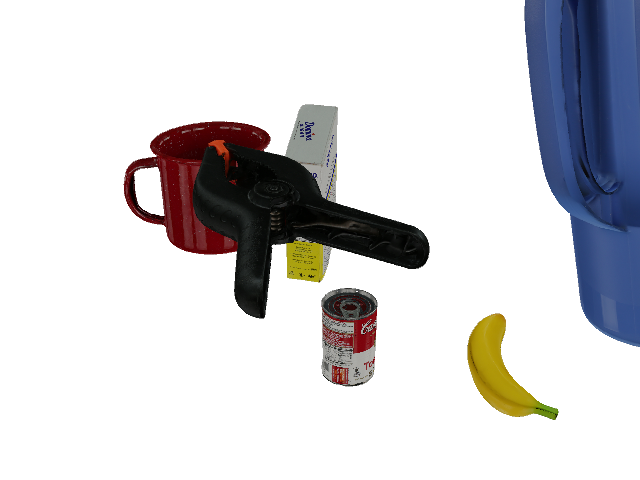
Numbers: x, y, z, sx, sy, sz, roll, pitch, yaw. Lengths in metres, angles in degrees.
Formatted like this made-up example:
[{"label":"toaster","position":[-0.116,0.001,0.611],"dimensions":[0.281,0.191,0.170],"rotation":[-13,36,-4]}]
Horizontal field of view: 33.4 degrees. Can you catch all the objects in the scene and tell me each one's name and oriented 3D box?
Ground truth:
[{"label":"mug","position":[-0.096,-0.040,0.841],"dimensions":[0.117,0.081,0.093],"rotation":[-4,25,-5]},{"label":"sugar box","position":[-0.010,-0.048,1.126],"dimensions":[0.048,0.093,0.176],"rotation":[6,-44,8]},{"label":"clamp","position":[-0.033,-0.011,0.635],"dimensions":[0.120,0.039,0.172],"rotation":[-17,34,-37]},{"label":"pitcher","position":[0.181,-0.064,0.565],"dimensions":[0.149,0.243,0.145],"rotation":[-6,22,6]},{"label":"soup can","position":[0.034,0.119,1.307],"dimensions":[0.068,0.102,0.068],"rotation":[0,29,0]},{"label":"banana","position":[0.195,0.138,1.171],"dimensions":[0.069,0.037,0.198],"rotation":[11,27,-15]}]
